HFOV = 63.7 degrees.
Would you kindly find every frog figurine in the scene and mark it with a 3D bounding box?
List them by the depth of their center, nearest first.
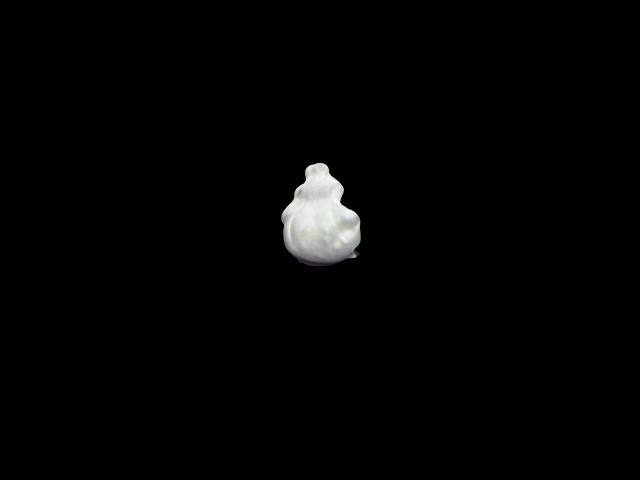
[{"bbox_3d":[0.003,-0.043,0.850,0.138,0.157,0.124,15,25,33],"label":"frog figurine"}]
